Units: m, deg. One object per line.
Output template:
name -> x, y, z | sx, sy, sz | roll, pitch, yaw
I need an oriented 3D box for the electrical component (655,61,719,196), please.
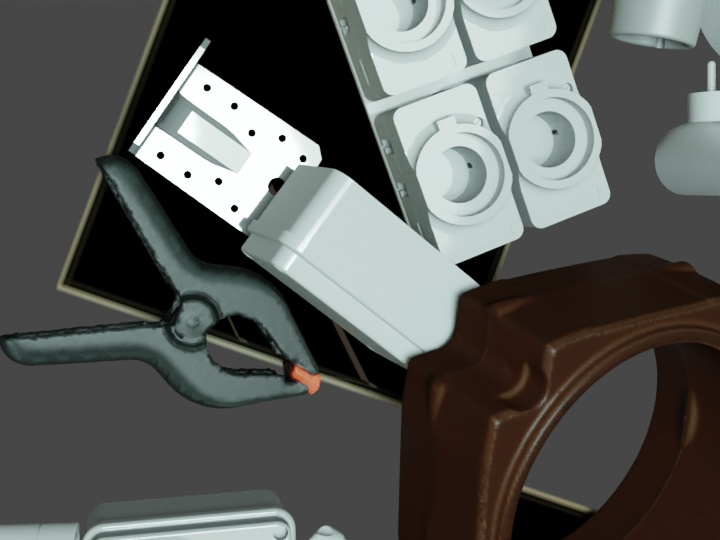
electrical component -> 0.210, -0.083, 0.627 | 0.044, 0.077, 0.079 | -2, 95, -13

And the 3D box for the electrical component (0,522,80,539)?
electrical component -> -0.177, 0.162, 0.574 | 0.047, 0.055, 0.055 | 4, 94, -9

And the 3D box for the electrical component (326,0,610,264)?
electrical component -> 0.058, -0.108, 0.600 | 0.105, 0.060, 0.186 | -22, 99, -10

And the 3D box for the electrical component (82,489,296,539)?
electrical component -> -0.093, 0.168, 0.591 | 0.113, 0.057, 0.078 | -3, 95, -12

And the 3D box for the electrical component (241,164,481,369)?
electrical component -> 0.000, 0.000, 0.580 | 0.113, 0.078, 0.057 | 38, 83, -22

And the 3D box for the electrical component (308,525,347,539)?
electrical component -> -0.008, 0.177, 0.615 | 0.061, 0.035, 0.035 | 41, 85, 9

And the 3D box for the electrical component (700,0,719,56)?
electrical component -> 0.261, -0.167, 0.651 | 0.099, 0.064, 0.099 | -6, 104, -24

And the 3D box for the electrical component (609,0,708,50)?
electrical component -> 0.174, -0.156, 0.626 | 0.055, 0.055, 0.047 | 8, 96, -13
